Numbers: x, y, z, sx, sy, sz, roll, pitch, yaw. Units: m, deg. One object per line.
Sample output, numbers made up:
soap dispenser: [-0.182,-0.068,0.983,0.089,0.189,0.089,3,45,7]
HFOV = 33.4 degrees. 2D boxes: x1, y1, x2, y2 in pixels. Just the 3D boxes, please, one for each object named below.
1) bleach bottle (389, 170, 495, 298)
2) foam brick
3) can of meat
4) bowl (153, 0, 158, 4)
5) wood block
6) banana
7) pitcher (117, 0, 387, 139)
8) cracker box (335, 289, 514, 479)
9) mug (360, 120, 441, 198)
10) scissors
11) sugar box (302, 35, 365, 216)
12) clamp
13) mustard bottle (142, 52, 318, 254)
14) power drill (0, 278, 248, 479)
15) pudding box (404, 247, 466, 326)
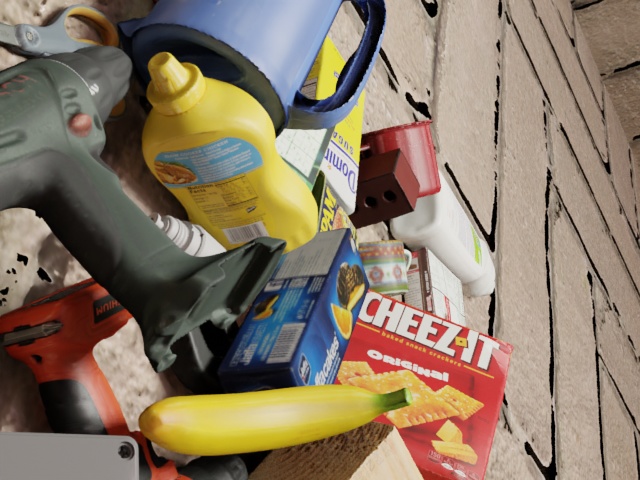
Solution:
bleach bottle: [0.164,0.010,1.325,0.250,0.068,0.102,47,37,-49]
foam brick: [0.057,-0.053,1.117,0.053,0.078,0.051,58,29,-26]
can of meat: [-0.006,0.001,0.974,0.084,0.058,0.102,56,30,-38]
bowl: [-0.090,-0.231,0.943,0.162,0.055,0.162,44,38,-48]
wood block: [0.040,0.234,0.781,0.090,0.091,0.206,-43,118,-32]
banana: [-0.036,0.110,0.674,0.197,0.070,0.037,-1,60,-37]
pitcher: [-0.031,-0.199,0.844,0.149,0.145,0.242,45,58,-32]
cracker box: [0.070,0.139,0.919,0.213,0.164,0.072,-59,169,-57]
mug: [0.079,-0.082,1.184,0.117,0.093,0.081,-14,93,-35]
scissors: [-0.186,-0.116,0.713,0.201,0.016,0.096,-34,106,-65]
sugar box: [0.004,-0.114,1.080,0.093,0.048,0.176,49,33,-42]
clamp: [-0.072,0.102,0.795,0.171,0.039,0.120,47,31,-45]
mustard bottle: [-0.076,-0.062,0.785,0.191,0.096,0.058,61,25,-46]
power drill: [-0.116,0.114,0.667,0.184,0.057,0.187,-28,100,-65]
pudding box: [0.135,0.071,1.252,0.113,0.039,0.090,41,38,-53]
